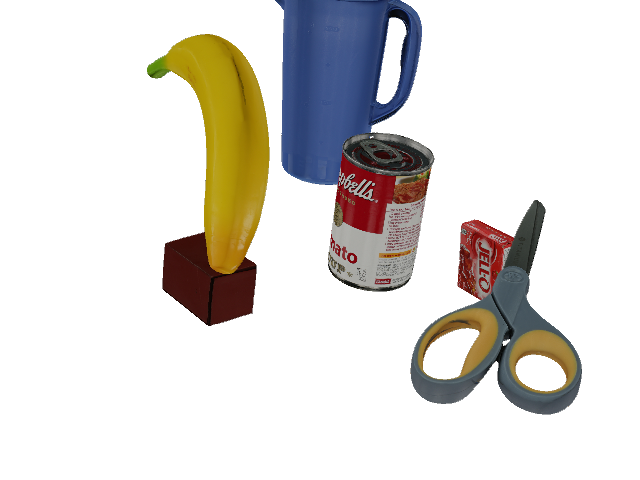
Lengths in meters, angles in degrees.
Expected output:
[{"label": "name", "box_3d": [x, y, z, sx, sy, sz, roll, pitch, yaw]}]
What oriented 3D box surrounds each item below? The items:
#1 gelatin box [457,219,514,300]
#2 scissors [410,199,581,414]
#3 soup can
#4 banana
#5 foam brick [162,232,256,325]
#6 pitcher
[{"label": "gelatin box", "box_3d": [0.199, 0.028, 1.277, 0.030, 0.089, 0.073, -18, 32, -31]}, {"label": "scissors", "box_3d": [0.123, 0.035, 0.604, 0.096, 0.016, 0.201, 21, 39, 28]}, {"label": "soup can", "box_3d": [0.044, -0.021, 0.804, 0.068, 0.102, 0.068, 6, 29, -3]}, {"label": "banana", "box_3d": [-0.060, -0.068, 0.637, 0.037, 0.070, 0.198, 14, 36, -32]}, {"label": "foam brick", "box_3d": [-0.103, 0.034, 0.984, 0.052, 0.051, 0.078, -15, 34, -37]}, {"label": "pitcher", "box_3d": [0.023, -0.195, 1.311, 0.144, 0.243, 0.149, -9, 29, -27]}]
